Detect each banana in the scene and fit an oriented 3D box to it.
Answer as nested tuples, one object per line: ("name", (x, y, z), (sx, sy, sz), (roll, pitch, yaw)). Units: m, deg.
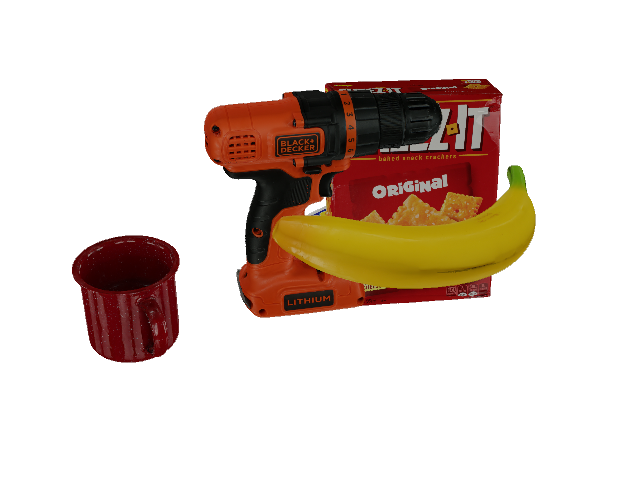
("banana", (0.066, -0.001, 0.649), (0.197, 0.037, 0.070), (-12, 46, -34))

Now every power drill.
("power drill", (0.002, -0.032, 0.850), (0.184, 0.188, 0.057), (-5, 34, -9))

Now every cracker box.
("cracker box", (0.088, -0.045, 1.047), (0.164, 0.214, 0.072), (-3, 21, -7))

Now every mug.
("mug", (-0.162, 0.059, 0.937), (0.093, 0.081, 0.117), (-20, 37, -28))

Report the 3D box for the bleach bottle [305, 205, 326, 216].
("bleach bottle", (0.034, -0.014, 1.269), (0.103, 0.068, 0.250), (22, 39, 31))
